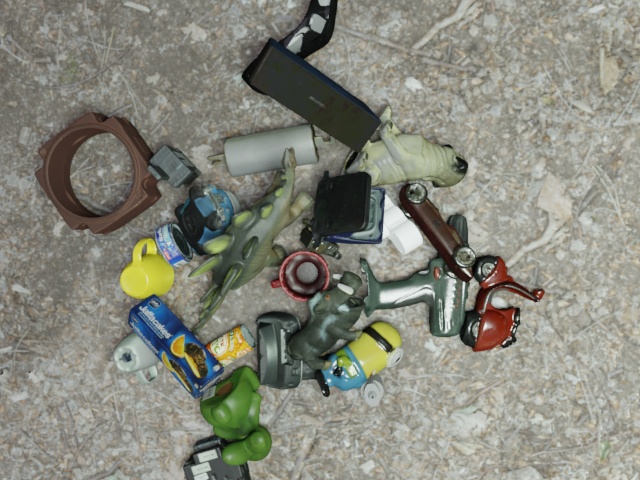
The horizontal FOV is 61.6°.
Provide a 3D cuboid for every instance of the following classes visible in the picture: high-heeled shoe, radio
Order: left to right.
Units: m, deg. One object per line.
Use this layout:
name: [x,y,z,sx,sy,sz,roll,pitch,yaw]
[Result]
high-heeled shoe: [-0.054,-0.386,0.991,0.145,0.086,0.248,15,98,5]
radio: [-0.012,-0.253,0.935,0.229,0.131,0.073,30,109,-23]

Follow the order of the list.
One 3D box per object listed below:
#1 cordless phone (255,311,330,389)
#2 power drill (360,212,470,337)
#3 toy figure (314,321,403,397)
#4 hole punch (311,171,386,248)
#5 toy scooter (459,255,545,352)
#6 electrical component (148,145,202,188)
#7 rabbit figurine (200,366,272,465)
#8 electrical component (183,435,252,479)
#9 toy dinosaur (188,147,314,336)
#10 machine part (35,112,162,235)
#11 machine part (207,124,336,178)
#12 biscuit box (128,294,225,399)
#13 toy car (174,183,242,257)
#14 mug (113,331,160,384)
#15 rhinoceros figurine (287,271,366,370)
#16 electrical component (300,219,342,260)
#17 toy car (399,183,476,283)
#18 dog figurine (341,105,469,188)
cordless phone: [-0.031,0.211,1.039,0.184,0.089,0.146,-1,92,-7]
power drill: [0.178,0.066,1.007,0.207,0.086,0.232,-2,84,-2]
toy figure: [0.073,0.222,1.003,0.180,0.082,0.089,-26,97,-9]
hole punch: [0.054,-0.050,0.944,0.116,0.092,0.142,-4,74,33]
toy scooter: [0.340,0.125,0.997,0.135,0.075,0.183,12,90,2]
electrical component: [-0.278,-0.137,1.008,0.048,0.119,0.075,-44,87,6]
rabbit figurine: [-0.140,0.352,1.024,0.121,0.159,0.170,-31,106,-4]
electrical component: [-0.202,0.459,1.068,0.115,0.058,0.134,-16,92,4]
toy dinosaur: [-0.144,0.028,0.969,0.105,0.198,0.471,38,129,12]
machine part: [-0.423,-0.127,1.037,0.201,0.087,0.201,-33,91,7]
machine part: [-0.090,-0.168,1.012,0.243,0.079,0.079,-10,93,4]
biscuit box: [-0.271,0.195,0.999,0.203,0.063,0.059,43,137,12]
toy car: [-0.200,-0.047,1.011,0.109,0.103,0.161,56,141,12]
mug: [-0.353,0.228,1.042,0.081,0.107,0.109,-12,91,7]
rhinoceros figurine: [0.016,0.141,0.961,0.112,0.073,0.190,34,102,-13]
electrical component: [-0.002,-0.003,1.008,0.078,0.102,0.045,19,102,-19]
toy car: [0.208,-0.016,0.940,0.053,0.089,0.202,-32,72,-11]
dog figurine: [0.155,-0.128,0.992,0.190,0.121,0.172,34,131,-16]
